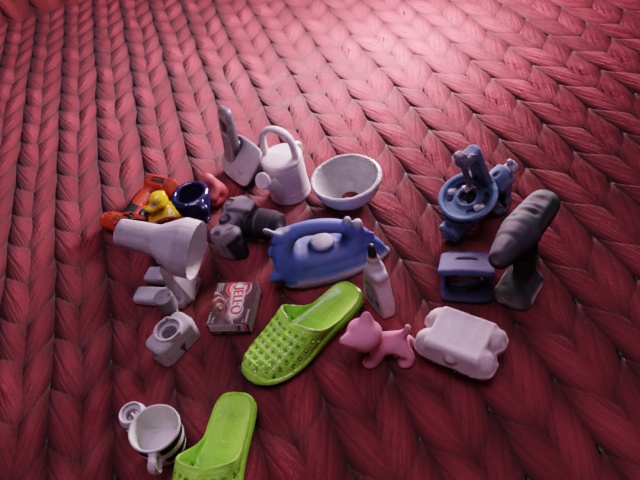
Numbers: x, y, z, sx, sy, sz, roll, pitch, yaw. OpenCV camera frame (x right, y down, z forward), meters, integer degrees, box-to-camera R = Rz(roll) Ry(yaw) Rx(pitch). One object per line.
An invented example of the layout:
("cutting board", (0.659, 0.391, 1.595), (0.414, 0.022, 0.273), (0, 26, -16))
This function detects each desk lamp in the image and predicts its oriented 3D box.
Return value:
("desk lamp", (-0.315, 0.042, 1.167), (0.202, 0.214, 0.118), (2, 47, 15))

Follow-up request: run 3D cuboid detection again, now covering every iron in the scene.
("iron", (0.011, 0.004, 1.176), (0.258, 0.142, 0.118), (-12, 45, 2))

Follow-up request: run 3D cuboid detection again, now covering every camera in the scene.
("camera", (-0.156, -0.035, 1.284), (0.136, 0.101, 0.143), (9, 50, 22))

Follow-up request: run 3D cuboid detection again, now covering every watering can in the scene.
("watering can", (-0.089, -0.178, 1.339), (0.100, 0.194, 0.173), (-4, 46, 10))

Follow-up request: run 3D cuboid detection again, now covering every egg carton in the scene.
("egg carton", (0.245, 0.181, 0.999), (0.149, 0.069, 0.107), (18, 53, 28))

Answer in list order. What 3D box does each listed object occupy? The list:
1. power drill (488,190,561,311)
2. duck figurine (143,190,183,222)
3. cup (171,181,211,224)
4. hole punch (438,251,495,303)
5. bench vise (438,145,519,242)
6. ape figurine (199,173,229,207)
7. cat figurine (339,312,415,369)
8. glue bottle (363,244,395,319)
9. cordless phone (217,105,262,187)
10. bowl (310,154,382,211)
("power drill", (0.359, 0.026, 1.023), (0.075, 0.209, 0.230), (21, 55, 30))
("duck figurine", (-0.380, -0.084, 1.397), (0.105, 0.086, 0.077), (-33, 48, -18))
("cup", (-0.288, -0.073, 1.356), (0.092, 0.095, 0.117), (-37, 49, -21))
("hole punch", (0.278, 0.057, 1.096), (0.108, 0.091, 0.101), (1, 47, 15))
("bench vise", (0.318, -0.125, 1.171), (0.121, 0.220, 0.208), (21, 55, 30))
("ape figurine", (-0.268, -0.127, 1.406), (0.076, 0.092, 0.077), (-17, 45, -3))
("cat figurine", (0.101, 0.171, 1.009), (0.127, 0.118, 0.067), (-6, 46, 8))
("glue bottle", (0.105, 0.069, 1.068), (0.037, 0.173, 0.078), (-26, 46, -11))
("cordless phone", (-0.204, -0.236, 1.430), (0.094, 0.185, 0.147), (-37, 49, -21))
("bowl", (0.065, -0.122, 1.332), (0.167, 0.075, 0.167), (-7, 46, 7))
